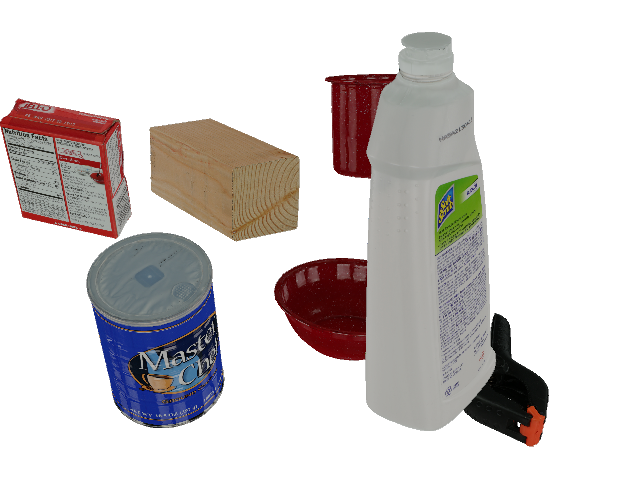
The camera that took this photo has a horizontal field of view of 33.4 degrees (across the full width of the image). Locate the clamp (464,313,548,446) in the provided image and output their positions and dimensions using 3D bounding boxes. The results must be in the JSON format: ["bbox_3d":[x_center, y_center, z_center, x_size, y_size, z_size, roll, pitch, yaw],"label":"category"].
[{"bbox_3d":[0.151,0.114,0.929,0.120,0.039,0.172,-16,36,-25],"label":"clamp"}]

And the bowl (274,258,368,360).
[{"bbox_3d":[0.031,0.078,1.119,0.162,0.055,0.162,3,27,-2],"label":"bowl"}]

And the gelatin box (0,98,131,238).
[{"bbox_3d":[-0.169,-0.048,0.719,0.073,0.089,0.030,12,45,10],"label":"gelatin box"}]

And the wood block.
[{"bbox_3d":[-0.119,-0.077,1.285,0.090,0.090,0.206,-12,25,-33],"label":"wood block"}]

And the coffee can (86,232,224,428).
[{"bbox_3d":[-0.138,0.078,0.917,0.103,0.140,0.103,-1,44,0],"label":"coffee can"}]

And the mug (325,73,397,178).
[{"bbox_3d":[0.062,-0.097,0.901,0.117,0.081,0.093,4,13,24],"label":"mug"}]

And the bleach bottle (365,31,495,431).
[{"bbox_3d":[0.069,-0.008,0.665,0.068,0.251,0.102,16,35,29],"label":"bleach bottle"}]
